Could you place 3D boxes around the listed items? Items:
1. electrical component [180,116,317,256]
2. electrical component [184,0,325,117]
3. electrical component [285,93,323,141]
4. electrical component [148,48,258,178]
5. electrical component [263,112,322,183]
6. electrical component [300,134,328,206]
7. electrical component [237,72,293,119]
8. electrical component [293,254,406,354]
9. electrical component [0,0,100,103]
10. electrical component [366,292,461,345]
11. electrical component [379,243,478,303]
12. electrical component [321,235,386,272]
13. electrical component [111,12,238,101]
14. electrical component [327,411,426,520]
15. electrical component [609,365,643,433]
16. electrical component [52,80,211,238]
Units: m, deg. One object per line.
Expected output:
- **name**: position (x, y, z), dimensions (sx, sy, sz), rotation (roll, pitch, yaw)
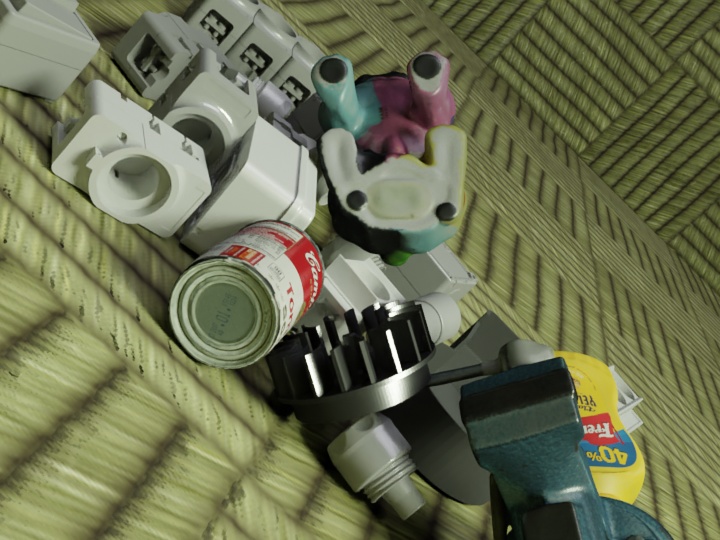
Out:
- **electrical component**: position (-0.074, -0.048, 0.745), dimensions (0.057, 0.078, 0.113), rotation (36, 20, -17)
- **electrical component**: position (-0.102, -0.231, 1.100), dimensions (0.150, 0.062, 0.089), rotation (38, 19, -20)
- **electrical component**: position (-0.028, -0.113, 1.021), dimensions (0.061, 0.061, 0.096), rotation (56, 13, 29)
- **electrical component**: position (-0.116, -0.097, 0.738), dimensions (0.050, 0.089, 0.055), rotation (36, 20, -25)
- **electrical component**: position (-0.065, -0.088, 0.884), dimensions (0.057, 0.058, 0.078), rotation (35, 20, -19)
- **electrical component**: position (-0.045, -0.084, 0.940), dimensions (0.062, 0.043, 0.043), rotation (54, 20, 22)
- **electrical component**: position (-0.096, -0.157, 0.984), dimensions (0.062, 0.043, 0.043), rotation (40, 19, -13)
- **electrical component**: position (-0.011, 0.027, 0.740), dimensions (0.042, 0.063, 0.081), rotation (49, 18, 21)
- **electrical component**: position (-0.222, -0.156, 0.682), dimensions (0.061, 0.061, 0.096), rotation (53, 20, 21)
- **electrical component**: position (0.039, 0.037, 0.729), dimensions (0.044, 0.044, 0.065), rotation (50, 34, 15)
- **electrical component**: position (0.043, -0.005, 0.931), dimensions (0.096, 0.061, 0.062), rotation (52, 20, 20)
- **electrical component**: position (0.000, 0.000, 0.855), dimensions (0.062, 0.043, 0.043), rotation (49, 18, 10)
- **electrical component**: position (-0.153, -0.172, 0.882), dimensions (0.055, 0.050, 0.089), rotation (51, 19, 18)
- **electrical component**: position (0.013, 0.117, 0.633), dimensions (0.062, 0.043, 0.043), rotation (52, 19, 12)
- **electrical component**: position (0.217, 0.131, 1.013), dimensions (0.078, 0.063, 0.121), rotation (51, 19, 16)
- **electrical component**: position (-0.143, -0.067, 0.676), dimensions (0.089, 0.050, 0.055), rotation (33, 21, -32)
